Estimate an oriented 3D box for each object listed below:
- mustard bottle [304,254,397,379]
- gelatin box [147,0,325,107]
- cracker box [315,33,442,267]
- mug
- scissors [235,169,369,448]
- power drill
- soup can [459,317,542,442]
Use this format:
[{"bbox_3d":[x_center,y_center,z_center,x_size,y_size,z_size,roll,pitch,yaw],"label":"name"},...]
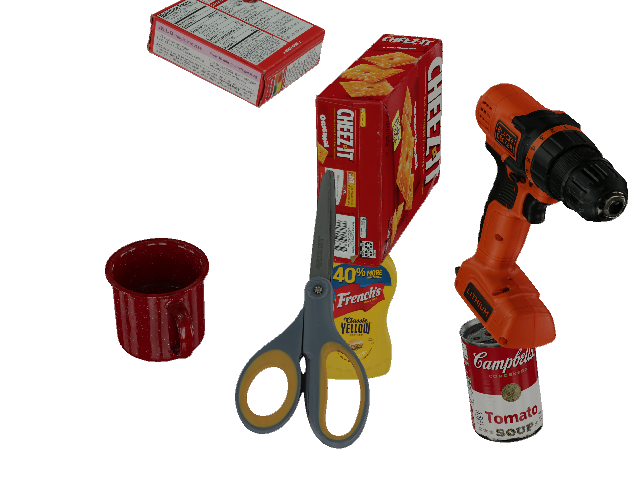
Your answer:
[{"bbox_3d":[0.036,0.057,1.185,0.096,0.192,0.058,1,15,-11],"label":"mustard bottle"},{"bbox_3d":[-0.054,-0.127,0.681,0.089,0.030,0.073,28,41,17],"label":"gelatin box"},{"bbox_3d":[0.062,-0.093,1.038,0.072,0.164,0.213,9,28,19],"label":"cracker box"},{"bbox_3d":[-0.141,0.062,0.968,0.093,0.081,0.117,-17,38,-26],"label":"mug"},{"bbox_3d":[-0.019,0.046,0.718,0.096,0.202,0.016,-13,-29,1],"label":"scissors"},{"bbox_3d":[0.168,-0.010,0.843,0.057,0.188,0.184,-3,31,-18],"label":"power drill"},{"bbox_3d":[0.169,0.127,0.993,0.068,0.102,0.068,-9,18,3],"label":"soup can"}]
